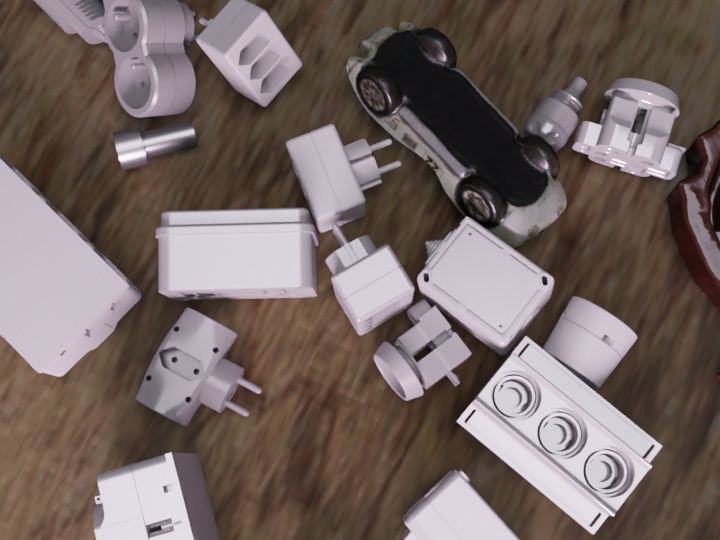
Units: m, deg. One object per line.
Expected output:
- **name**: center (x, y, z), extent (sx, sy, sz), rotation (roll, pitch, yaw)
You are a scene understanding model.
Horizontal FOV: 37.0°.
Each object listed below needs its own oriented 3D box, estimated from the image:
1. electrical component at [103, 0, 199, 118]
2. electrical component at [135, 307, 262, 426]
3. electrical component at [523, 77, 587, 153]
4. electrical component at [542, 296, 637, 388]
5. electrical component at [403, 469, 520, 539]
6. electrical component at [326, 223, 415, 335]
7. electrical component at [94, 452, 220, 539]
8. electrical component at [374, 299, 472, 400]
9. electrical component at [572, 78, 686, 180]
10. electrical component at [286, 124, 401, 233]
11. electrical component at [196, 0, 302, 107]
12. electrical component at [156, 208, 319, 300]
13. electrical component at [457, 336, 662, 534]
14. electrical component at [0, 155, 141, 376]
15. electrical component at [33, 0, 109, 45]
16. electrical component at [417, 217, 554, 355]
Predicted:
- **electrical component**: center (-0.154, -0.189, 0.832), extent (0.052, 0.074, 0.138), rotation (-7, 95, 41)
- **electrical component**: center (-0.112, 0.079, 0.791), extent (0.079, 0.043, 0.077), rotation (28, 81, 5)
- **electrical component**: center (0.154, -0.122, 0.828), extent (0.035, 0.035, 0.061), rotation (34, 80, 6)
- **electrical component**: center (0.166, 0.054, 0.787), extent (0.055, 0.055, 0.047), rotation (34, 86, 6)
- **electrical component**: center (0.078, 0.196, 0.758), extent (0.061, 0.061, 0.096), rotation (-42, 82, -6)
- **electrical component**: center (0.000, 0.000, 0.784), extent (0.047, 0.083, 0.075), rotation (-30, 81, -4)
- **electrical component**: center (-0.125, 0.224, 0.734), extent (0.060, 0.105, 0.186), rotation (-16, 80, -2)
- **electrical component**: center (0.044, 0.063, 0.791), extent (0.055, 0.048, 0.066), rotation (-35, 81, -13)
- **electrical component**: center (0.208, -0.108, 0.813), extent (0.078, 0.058, 0.057), rotation (18, 83, 4)
- **electrical component**: center (-0.008, -0.076, 0.815), extent (0.077, 0.047, 0.065), rotation (-22, 80, -3)
- **electrical component**: center (-0.096, -0.174, 0.830), extent (0.077, 0.065, 0.047), rotation (34, 81, 36)
- **electrical component**: center (-0.088, -0.011, 0.790), extent (0.113, 0.078, 0.057), rotation (-1, 83, 1)
- **electrical component**: center (0.140, 0.118, 0.771), extent (0.121, 0.063, 0.078), rotation (39, 83, 7)
- **electrical component**: center (-0.248, -0.004, 0.799), extent (0.150, 0.061, 0.089), rotation (43, 83, 8)
- **electrical component**: center (-0.223, -0.208, 0.844), extent (0.043, 0.043, 0.081), rotation (-44, 82, -6)
- **electrical component**: center (0.087, 0.010, 0.795), extent (0.096, 0.061, 0.061), rotation (37, 82, 14)
